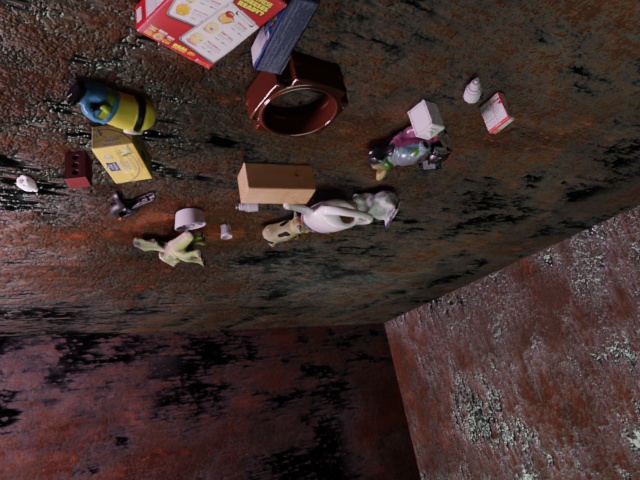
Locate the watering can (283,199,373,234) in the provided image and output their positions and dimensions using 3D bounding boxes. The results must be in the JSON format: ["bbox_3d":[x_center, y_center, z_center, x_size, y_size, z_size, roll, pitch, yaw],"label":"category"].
[{"bbox_3d":[0.005,-0.086,1.718,0.347,0.105,0.223,8,170,-26],"label":"watering can"}]

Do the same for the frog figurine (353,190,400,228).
[{"bbox_3d":[0.193,-0.130,1.801,0.159,0.124,0.135,27,164,2],"label":"frog figurine"}]

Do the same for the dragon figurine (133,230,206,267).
[{"bbox_3d":[-0.519,0.022,1.769,0.243,0.124,0.404,0,162,-3],"label":"dragon figurine"}]
